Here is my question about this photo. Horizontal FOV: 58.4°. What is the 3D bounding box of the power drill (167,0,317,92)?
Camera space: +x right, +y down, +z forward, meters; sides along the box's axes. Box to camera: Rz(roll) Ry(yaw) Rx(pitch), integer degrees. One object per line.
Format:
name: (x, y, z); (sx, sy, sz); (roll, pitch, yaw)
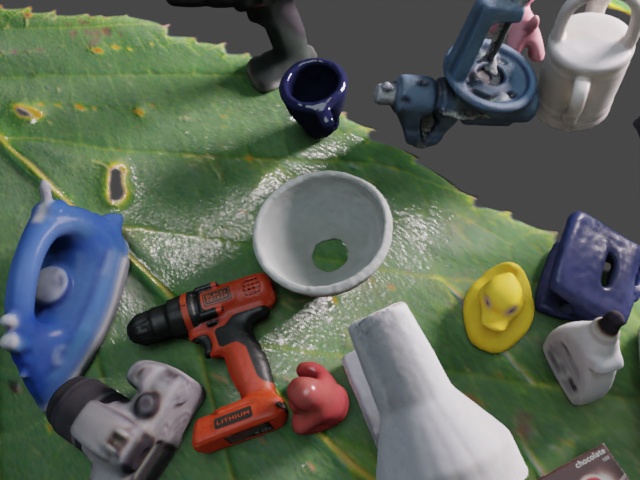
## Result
power drill: (-0.081, -0.312, 0.801); (0.229, 0.209, 0.075); (-25, 62, -4)

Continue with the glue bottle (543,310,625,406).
glue bottle: (0.260, 0.104, 0.550); (0.037, 0.173, 0.078); (-18, 61, 0)

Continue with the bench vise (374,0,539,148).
bench vise: (0.175, -0.200, 0.695); (0.207, 0.220, 0.121); (-23, 61, -3)

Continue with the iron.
iron: (-0.324, 0.062, 0.683); (0.118, 0.142, 0.258); (0, 63, 9)

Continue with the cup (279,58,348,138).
cup: (0.001, -0.175, 0.781); (0.091, 0.095, 0.117); (-19, 61, -1)

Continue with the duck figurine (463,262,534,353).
duck figurine: (0.200, 0.065, 0.630); (0.077, 0.086, 0.105); (19, 67, 18)

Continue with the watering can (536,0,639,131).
watering can: (0.328, -0.238, 0.706); (0.101, 0.194, 0.173); (-7, 62, 6)

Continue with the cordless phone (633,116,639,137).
cordless phone: (0.446, -0.157, 0.649); (0.094, 0.185, 0.147); (-14, 61, 2)

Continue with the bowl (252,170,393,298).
bowl: (0.006, 0.003, 0.700); (0.167, 0.075, 0.167); (-4, 62, 7)

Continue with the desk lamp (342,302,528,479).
desk lamp: (0.085, 0.156, 0.528); (0.118, 0.214, 0.203); (-24, 62, -3)

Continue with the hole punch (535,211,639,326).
hole punch: (0.301, 0.035, 0.626); (0.101, 0.091, 0.109); (18, 67, 18)

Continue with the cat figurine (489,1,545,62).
cat figurine: (0.279, -0.331, 0.805); (0.067, 0.118, 0.127); (-12, 61, 3)

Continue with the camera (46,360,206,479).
camera: (-0.223, 0.188, 0.625); (0.136, 0.101, 0.143); (24, 69, 20)

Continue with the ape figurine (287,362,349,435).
ape figurine: (-0.010, 0.167, 0.607); (0.076, 0.092, 0.078); (20, 67, 18)
